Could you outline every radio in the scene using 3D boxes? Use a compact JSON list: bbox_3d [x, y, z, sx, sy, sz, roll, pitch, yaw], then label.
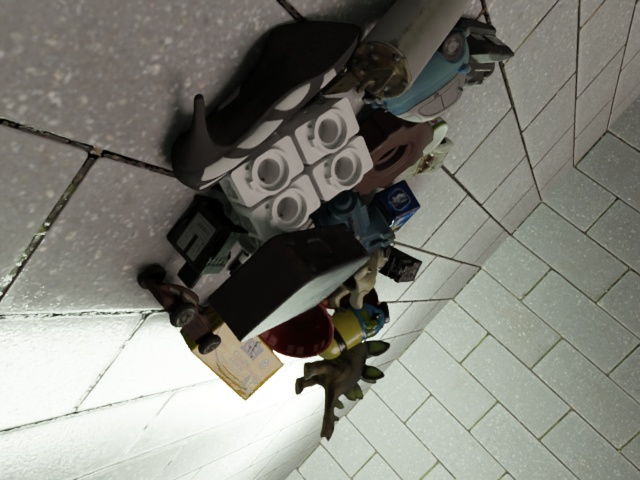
[{"bbox_3d":[-0.029,0.047,0.717,0.131,0.073,0.229,-44,168,23],"label":"radio"}]

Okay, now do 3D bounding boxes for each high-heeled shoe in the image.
[{"bbox_3d":[-0.055,-0.144,0.600,0.249,0.086,0.145,-31,159,-24],"label":"high-heeled shoe"}]

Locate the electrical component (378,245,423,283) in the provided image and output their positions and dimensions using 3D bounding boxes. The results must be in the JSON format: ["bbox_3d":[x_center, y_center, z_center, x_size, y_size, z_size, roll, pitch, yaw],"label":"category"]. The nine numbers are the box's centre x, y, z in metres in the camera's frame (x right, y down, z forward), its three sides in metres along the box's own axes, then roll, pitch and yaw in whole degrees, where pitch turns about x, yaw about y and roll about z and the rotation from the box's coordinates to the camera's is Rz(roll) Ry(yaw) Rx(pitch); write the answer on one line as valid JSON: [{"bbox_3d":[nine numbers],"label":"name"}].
[{"bbox_3d":[0.177,0.052,1.293,0.134,0.115,0.058,-1,119,-61],"label":"electrical component"}]

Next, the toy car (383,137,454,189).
[{"bbox_3d":[0.183,-0.151,1.033,0.202,0.056,0.073,-27,152,-39],"label":"toy car"}]

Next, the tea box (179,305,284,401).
[{"bbox_3d":[-0.149,0.188,0.924,0.098,0.068,0.169,-43,127,-9],"label":"tea box"}]

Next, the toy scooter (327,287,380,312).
[{"bbox_3d":[0.069,0.122,1.205,0.184,0.135,0.075,-16,146,-48],"label":"toy scooter"}]

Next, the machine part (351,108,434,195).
[{"bbox_3d":[0.104,-0.145,0.869,0.179,0.056,0.179,-30,160,-12],"label":"machine part"}]

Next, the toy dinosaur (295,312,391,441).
[{"bbox_3d":[0.052,0.228,1.216,0.471,0.198,0.105,-82,-163,-44],"label":"toy dinosaur"}]

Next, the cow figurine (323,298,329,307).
[{"bbox_3d":[-0.048,0.134,1.084,0.127,0.086,0.194,-30,150,-29],"label":"cow figurine"}]

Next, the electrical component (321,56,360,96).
[{"bbox_3d":[0.035,-0.221,0.672,0.102,0.045,0.078,-23,178,-38],"label":"electrical component"}]

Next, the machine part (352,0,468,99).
[{"bbox_3d":[0.109,-0.250,0.644,0.243,0.079,0.079,-56,165,-27],"label":"machine part"}]

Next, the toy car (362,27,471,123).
[{"bbox_3d":[0.145,-0.218,0.746,0.161,0.102,0.109,-40,-158,-6],"label":"toy car"}]

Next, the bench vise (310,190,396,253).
[{"bbox_3d":[0.003,0.006,0.914,0.241,0.129,0.223,-27,165,-1],"label":"bench vise"}]

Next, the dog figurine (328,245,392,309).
[{"bbox_3d":[0.097,0.040,1.107,0.190,0.121,0.172,-35,-164,-31],"label":"dog figurine"}]

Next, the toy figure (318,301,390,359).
[{"bbox_3d":[0.063,0.182,1.106,0.180,0.089,0.082,-13,143,-24],"label":"toy figure"}]

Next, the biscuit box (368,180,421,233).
[{"bbox_3d":[0.132,-0.051,1.030,0.059,0.063,0.202,-28,172,-8],"label":"biscuit box"}]

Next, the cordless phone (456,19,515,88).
[{"bbox_3d":[0.209,-0.265,0.881,0.146,0.089,0.184,-20,158,-48],"label":"cordless phone"}]

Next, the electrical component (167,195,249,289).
[{"bbox_3d":[-0.156,0.009,0.692,0.119,0.075,0.047,-49,159,15],"label":"electrical component"}]

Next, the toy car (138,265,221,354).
[{"bbox_3d":[-0.192,0.099,0.761,0.053,0.089,0.202,-37,156,-15],"label":"toy car"}]
